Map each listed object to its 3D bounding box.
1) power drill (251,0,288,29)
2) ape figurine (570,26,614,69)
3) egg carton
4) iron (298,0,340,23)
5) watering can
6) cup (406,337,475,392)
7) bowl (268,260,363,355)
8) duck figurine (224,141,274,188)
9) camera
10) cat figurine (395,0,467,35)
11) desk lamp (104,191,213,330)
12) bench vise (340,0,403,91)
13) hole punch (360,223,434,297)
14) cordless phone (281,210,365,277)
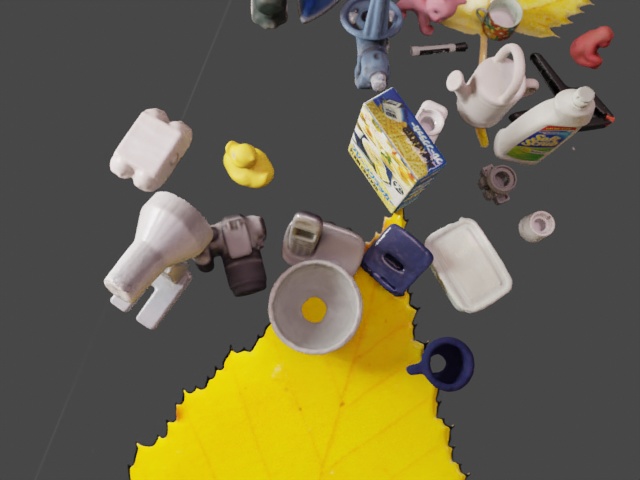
[{"bbox_3d":[-0.098,-0.513,1.083,0.075,0.208,0.230,-4,79,-5],"label":"power drill"},{"bbox_3d":[0.566,-0.404,1.177,0.076,0.092,0.078,27,77,1],"label":"ape figurine"},{"bbox_3d":[-0.311,-0.167,1.065,0.107,0.069,0.150,28,78,1],"label":"egg carton"},{"bbox_3d":[0.024,-0.573,1.140,0.118,0.141,0.258,24,77,1],"label":"iron"},{"bbox_3d":[0.328,-0.292,1.081,0.173,0.194,0.101,-23,81,-9],"label":"watering can"},{"bbox_3d":[0.203,0.223,1.015,0.118,0.095,0.092,-9,79,-6],"label":"cup"},{"bbox_3d":[-0.010,0.123,1.028,0.167,0.074,0.167,1,78,-5],"label":"bowl"},{"bbox_3d":[-0.134,-0.147,1.067,0.104,0.086,0.077,35,78,3],"label":"duck figurine"},{"bbox_3d":[-0.156,0.032,1.021,0.143,0.100,0.137,-14,80,-7],"label":"camera"},{"bbox_3d":[0.222,-0.478,1.150,0.128,0.117,0.067,31,78,2],"label":"cat figurine"},{"bbox_3d":[-0.270,0.039,0.952,0.118,0.213,0.203,33,78,3],"label":"desk lamp"},{"bbox_3d":[0.114,-0.396,1.071,0.121,0.219,0.207,-22,81,-9],"label":"bench vise"},{"bbox_3d":[0.140,0.039,1.050,0.108,0.091,0.101,40,78,4],"label":"hole punch"},{"bbox_3d":[0.009,0.004,0.998,0.147,0.185,0.094,14,77,-1],"label":"cordless phone"}]
